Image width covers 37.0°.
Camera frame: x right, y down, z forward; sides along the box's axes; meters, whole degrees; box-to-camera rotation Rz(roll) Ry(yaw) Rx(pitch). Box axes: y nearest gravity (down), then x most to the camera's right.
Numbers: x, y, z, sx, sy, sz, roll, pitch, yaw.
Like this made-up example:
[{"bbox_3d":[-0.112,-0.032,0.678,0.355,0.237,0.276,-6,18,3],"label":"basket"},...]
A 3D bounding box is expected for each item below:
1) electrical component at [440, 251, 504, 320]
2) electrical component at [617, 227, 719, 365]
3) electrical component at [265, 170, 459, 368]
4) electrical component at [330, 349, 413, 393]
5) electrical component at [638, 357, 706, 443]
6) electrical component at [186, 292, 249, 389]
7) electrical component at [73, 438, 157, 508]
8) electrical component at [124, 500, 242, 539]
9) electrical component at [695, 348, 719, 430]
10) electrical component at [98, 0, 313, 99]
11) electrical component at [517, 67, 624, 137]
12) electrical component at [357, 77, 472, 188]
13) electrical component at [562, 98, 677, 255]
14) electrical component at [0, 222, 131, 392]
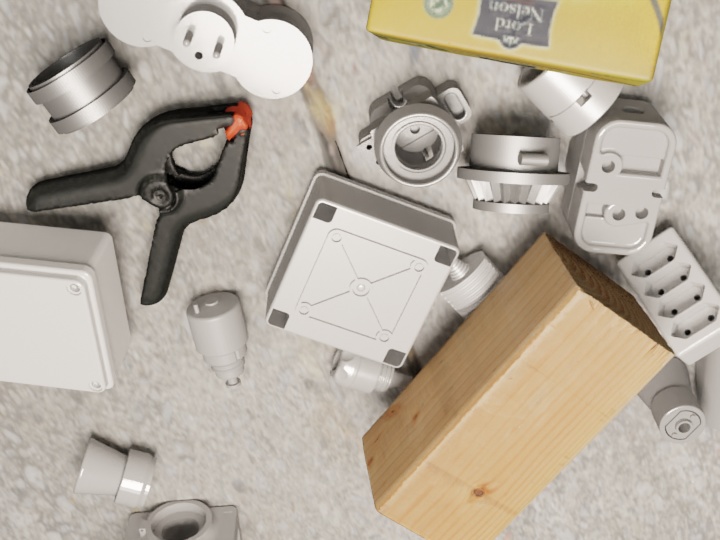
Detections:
[{"bbox_3d":[0.092,0.021,0.785,0.043,0.043,0.081,-37,113,17],"label":"electrical component"},{"bbox_3d":[0.236,0.023,0.779,0.047,0.083,0.076,-35,152,16],"label":"electrical component"},{"bbox_3d":[0.000,0.000,0.764,0.109,0.056,0.108,19,116,-12],"label":"electrical component"},{"bbox_3d":[0.010,0.078,0.819,0.061,0.035,0.035,18,116,-14],"label":"electrical component"},{"bbox_3d":[0.238,0.101,0.820,0.044,0.065,0.044,-1,118,-1],"label":"electrical component"},{"bbox_3d":[-0.102,0.053,0.798,0.040,0.040,0.078,-9,118,3],"label":"electrical component"},{"bbox_3d":[-0.194,0.161,0.851,0.055,0.045,0.045,17,116,-11],"label":"electrical component"},{"bbox_3d":[-0.143,0.255,0.843,0.089,0.150,0.061,-4,120,0],"label":"electrical component"},{"bbox_3d":[0.302,0.079,0.822,0.079,0.044,0.077,-4,118,0],"label":"electrical component"},{"bbox_3d":[-0.095,-0.148,0.672,0.138,0.073,0.052,20,116,-12],"label":"electrical component"},{"bbox_3d":[0.137,-0.123,0.704,0.047,0.055,0.055,38,111,-16],"label":"electrical component"},{"bbox_3d":[0.037,-0.089,0.717,0.078,0.057,0.058,-28,115,13],"label":"electrical component"},{"bbox_3d":[0.173,-0.066,0.732,0.054,0.059,0.095,5,118,-4],"label":"electrical component"},{"bbox_3d":[-0.225,0.025,0.754,0.109,0.056,0.108,6,129,7],"label":"electrical component"}]
